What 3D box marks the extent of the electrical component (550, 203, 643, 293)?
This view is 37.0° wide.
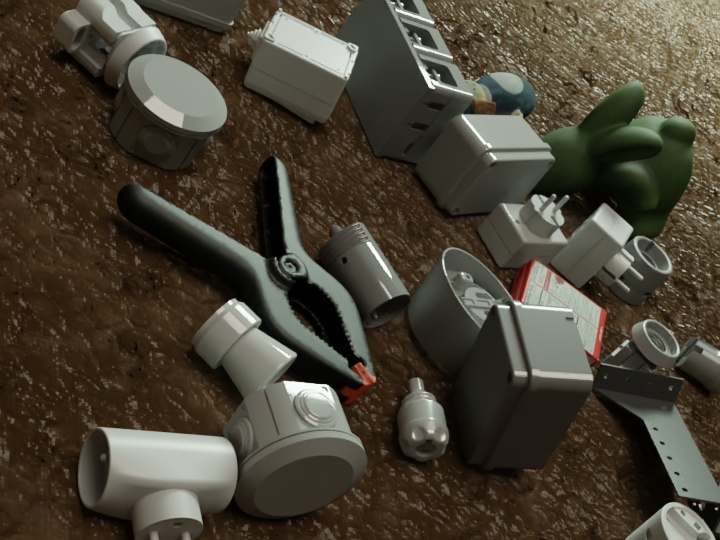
[{"bbox_3d":[0.235,-0.010,1.028,0.077,0.065,0.047,43,35,3],"label":"electrical component"}]

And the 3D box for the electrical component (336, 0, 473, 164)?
[{"bbox_3d":[0.039,-0.185,1.014,0.062,0.089,0.150,8,47,-37],"label":"electrical component"}]

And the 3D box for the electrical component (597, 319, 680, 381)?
[{"bbox_3d":[0.250,0.077,0.957,0.048,0.055,0.066,49,36,11],"label":"electrical component"}]

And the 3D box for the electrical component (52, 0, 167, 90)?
[{"bbox_3d":[-0.187,-0.175,0.826,0.057,0.058,0.078,43,35,9],"label":"electrical component"}]

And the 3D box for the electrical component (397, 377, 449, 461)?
[{"bbox_3d":[0.043,0.102,0.758,0.035,0.035,0.061,22,37,-24],"label":"electrical component"}]

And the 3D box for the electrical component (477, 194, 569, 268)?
[{"bbox_3d":[0.160,-0.043,0.984,0.066,0.076,0.047,1,51,-42],"label":"electrical component"}]

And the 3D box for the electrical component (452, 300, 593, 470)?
[{"bbox_3d":[0.113,0.084,0.770,0.057,0.113,0.078,5,46,-14],"label":"electrical component"}]

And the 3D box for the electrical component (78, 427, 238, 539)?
[{"bbox_3d":[-0.107,0.126,0.587,0.077,0.044,0.079,11,45,-35],"label":"electrical component"}]

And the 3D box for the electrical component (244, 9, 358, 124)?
[{"bbox_3d":[-0.059,-0.180,0.950,0.096,0.061,0.061,25,38,-8],"label":"electrical component"}]

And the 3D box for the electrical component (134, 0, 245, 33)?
[{"bbox_3d":[-0.162,-0.278,0.960,0.109,0.056,0.108,13,43,-33],"label":"electrical component"}]

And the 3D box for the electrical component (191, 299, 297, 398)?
[{"bbox_3d":[-0.075,0.052,0.695,0.055,0.045,0.045,44,35,5],"label":"electrical component"}]

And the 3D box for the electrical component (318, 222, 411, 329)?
[{"bbox_3d":[0.000,0.000,0.821,0.043,0.043,0.081,-7,57,-46],"label":"electrical component"}]

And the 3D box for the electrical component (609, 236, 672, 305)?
[{"bbox_3d":[0.277,-0.001,1.072,0.055,0.047,0.055,25,38,-21],"label":"electrical component"}]

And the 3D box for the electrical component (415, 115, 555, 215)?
[{"bbox_3d":[0.118,-0.098,1.005,0.113,0.078,0.057,-8,54,-46],"label":"electrical component"}]

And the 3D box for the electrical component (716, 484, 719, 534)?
[{"bbox_3d":[0.314,0.207,0.879,0.074,0.052,0.138,33,36,-10],"label":"electrical component"}]

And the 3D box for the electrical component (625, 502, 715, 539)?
[{"bbox_3d":[0.231,0.210,0.805,0.055,0.047,0.055,24,38,-21],"label":"electrical component"}]

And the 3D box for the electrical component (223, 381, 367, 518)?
[{"bbox_3d":[-0.040,0.108,0.639,0.080,0.080,0.051,11,39,-35],"label":"electrical component"}]

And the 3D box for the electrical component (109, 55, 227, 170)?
[{"bbox_3d":[-0.145,-0.119,0.809,0.080,0.051,0.080,25,38,-21],"label":"electrical component"}]

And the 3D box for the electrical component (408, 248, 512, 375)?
[{"bbox_3d":[0.088,0.035,0.846,0.099,0.064,0.099,24,38,-21],"label":"electrical component"}]

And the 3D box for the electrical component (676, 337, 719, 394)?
[{"bbox_3d":[0.333,0.090,1.033,0.046,0.040,0.040,32,36,-1],"label":"electrical component"}]
